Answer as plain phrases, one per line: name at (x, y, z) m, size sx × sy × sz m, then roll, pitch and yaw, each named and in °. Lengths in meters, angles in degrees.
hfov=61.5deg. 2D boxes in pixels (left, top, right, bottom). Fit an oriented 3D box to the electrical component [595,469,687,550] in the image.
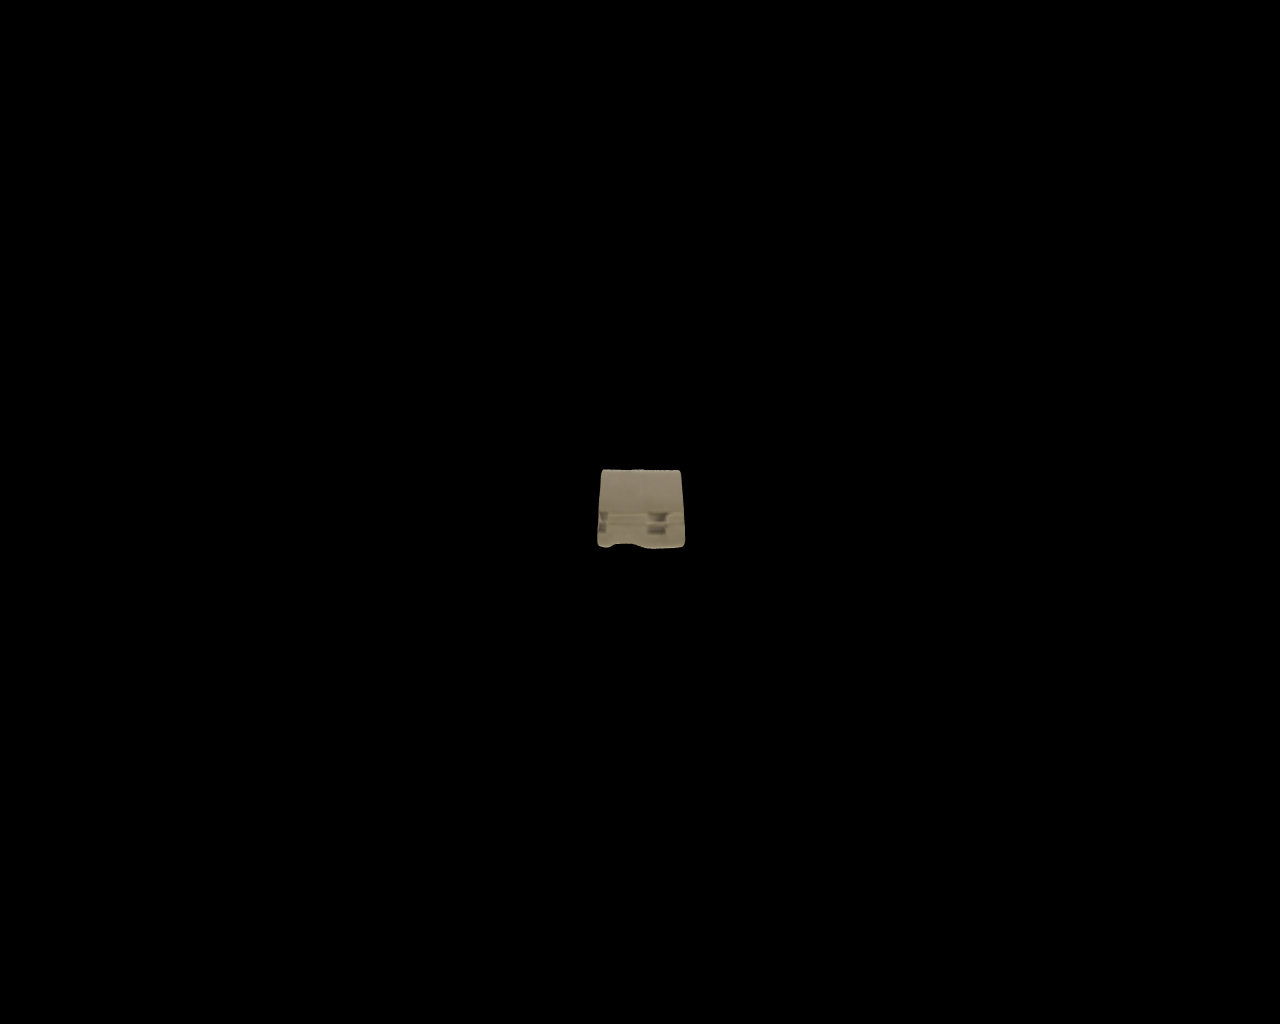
electrical component at (0.001, -0.003, 0.650) m, size 0.055 × 0.047 × 0.055 m, roll 0°, pitch 2°, yaw 0°
